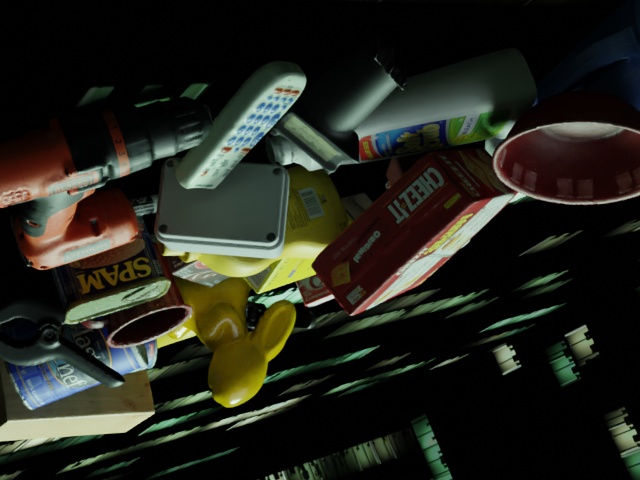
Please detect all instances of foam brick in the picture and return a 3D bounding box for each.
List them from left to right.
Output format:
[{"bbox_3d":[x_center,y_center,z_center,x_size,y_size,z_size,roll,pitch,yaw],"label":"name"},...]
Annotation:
[{"bbox_3d":[0.111,-0.074,1.196,0.053,0.051,0.078,-21,166,-10],"label":"foam brick"}]

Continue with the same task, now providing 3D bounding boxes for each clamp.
[{"bbox_3d":[-0.281,0.087,1.136,0.171,0.120,0.039,12,-178,-17],"label":"clamp"},{"bbox_3d":[-0.102,0.103,1.485,0.164,0.036,0.210,10,172,-9],"label":"clamp"}]

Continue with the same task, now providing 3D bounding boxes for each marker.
[{"bbox_3d":[-0.175,-0.030,0.996,0.120,0.020,0.020,-13,163,-32],"label":"marker"}]

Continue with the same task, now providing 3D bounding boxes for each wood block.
[{"bbox_3d":[-0.332,0.202,1.386,0.205,0.090,0.091,3,152,-39],"label":"wood block"}]

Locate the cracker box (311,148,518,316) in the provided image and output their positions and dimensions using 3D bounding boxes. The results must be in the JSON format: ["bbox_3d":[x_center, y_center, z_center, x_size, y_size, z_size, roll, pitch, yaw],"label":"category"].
[{"bbox_3d":[0.101,-0.015,1.065,0.164,0.072,0.213,-44,168,20],"label":"cracker box"}]

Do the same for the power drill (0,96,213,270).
[{"bbox_3d":[-0.182,-0.046,0.861,0.184,0.057,0.188,-16,162,-17],"label":"power drill"}]

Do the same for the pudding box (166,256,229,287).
[{"bbox_3d":[-0.112,0.012,1.197,0.090,0.039,0.113,-27,166,11],"label":"pudding box"}]

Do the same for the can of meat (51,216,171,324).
[{"bbox_3d":[-0.204,0.022,1.010,0.102,0.084,0.057,-16,164,-21],"label":"can of meat"}]

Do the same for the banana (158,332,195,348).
[{"bbox_3d":[-0.228,0.142,1.460,0.198,0.037,0.069,-23,134,30],"label":"banana"}]

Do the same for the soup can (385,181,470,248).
[{"bbox_3d":[0.128,-0.033,1.262,0.068,0.102,0.068,-21,165,-6],"label":"soup can"}]

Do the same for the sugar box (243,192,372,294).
[{"bbox_3d":[-0.008,0.002,1.217,0.175,0.048,0.093,-14,147,-52],"label":"sugar box"}]

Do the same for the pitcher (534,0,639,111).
[{"bbox_3d":[0.285,-0.148,1.052,0.145,0.149,0.243,-65,-169,-28],"label":"pitcher"}]

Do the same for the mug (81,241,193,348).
[{"bbox_3d":[-0.197,0.056,1.081,0.117,0.081,0.093,-12,158,-35],"label":"mug"}]

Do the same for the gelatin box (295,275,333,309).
[{"bbox_3d":[0.009,0.040,1.405,0.089,0.073,0.030,-22,165,-2],"label":"gelatin box"}]

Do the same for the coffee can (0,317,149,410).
[{"bbox_3d":[-0.279,0.121,1.215,0.140,0.103,0.103,-21,165,-5],"label":"coffee can"}]

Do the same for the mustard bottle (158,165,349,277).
[{"bbox_3d":[-0.069,-0.014,1.053,0.191,0.096,0.058,-14,164,-29],"label":"mustard bottle"}]

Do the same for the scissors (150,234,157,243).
[{"bbox_3d":[-0.193,0.028,1.183,0.096,0.016,0.201,-25,165,12],"label":"scissors"}]

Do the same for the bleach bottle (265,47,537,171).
[{"bbox_3d":[0.070,-0.110,0.990,0.250,0.068,0.103,-16,163,-15],"label":"bleach bottle"}]

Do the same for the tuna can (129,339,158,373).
[{"bbox_3d":[-0.233,0.120,1.314,0.033,0.086,0.086,-11,161,-33],"label":"tuna can"}]

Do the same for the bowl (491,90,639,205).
[{"bbox_3d":[0.240,-0.091,0.981,0.162,0.055,0.162,7,157,3],"label":"bowl"}]
